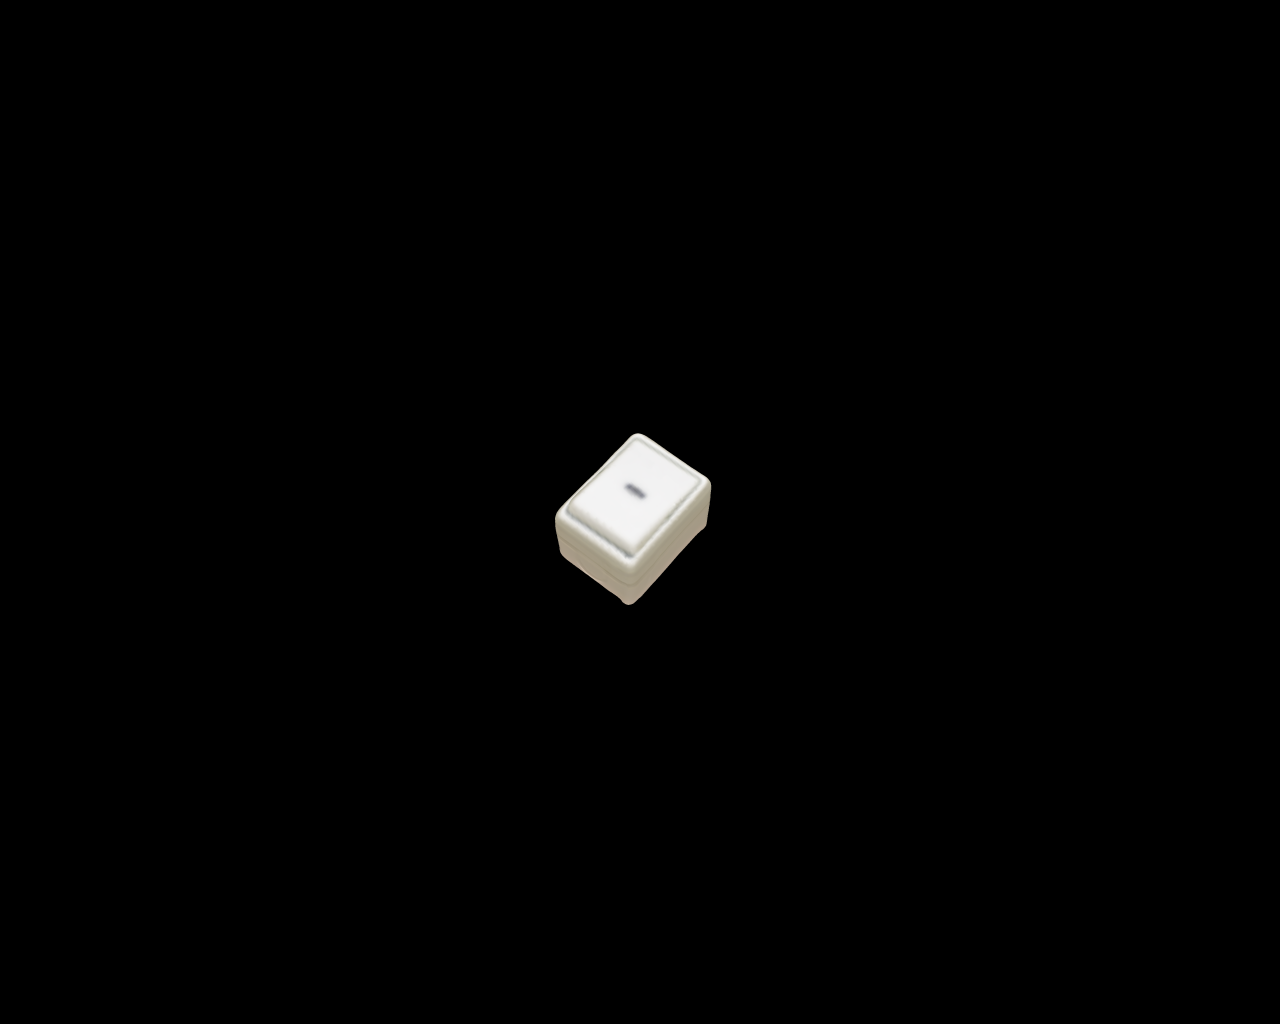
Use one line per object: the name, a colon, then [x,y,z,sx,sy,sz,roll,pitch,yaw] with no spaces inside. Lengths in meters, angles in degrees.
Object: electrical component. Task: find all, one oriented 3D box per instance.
electrical component: [0.001,-0.003,0.650,0.062,0.096,0.061,36,-24,18]
